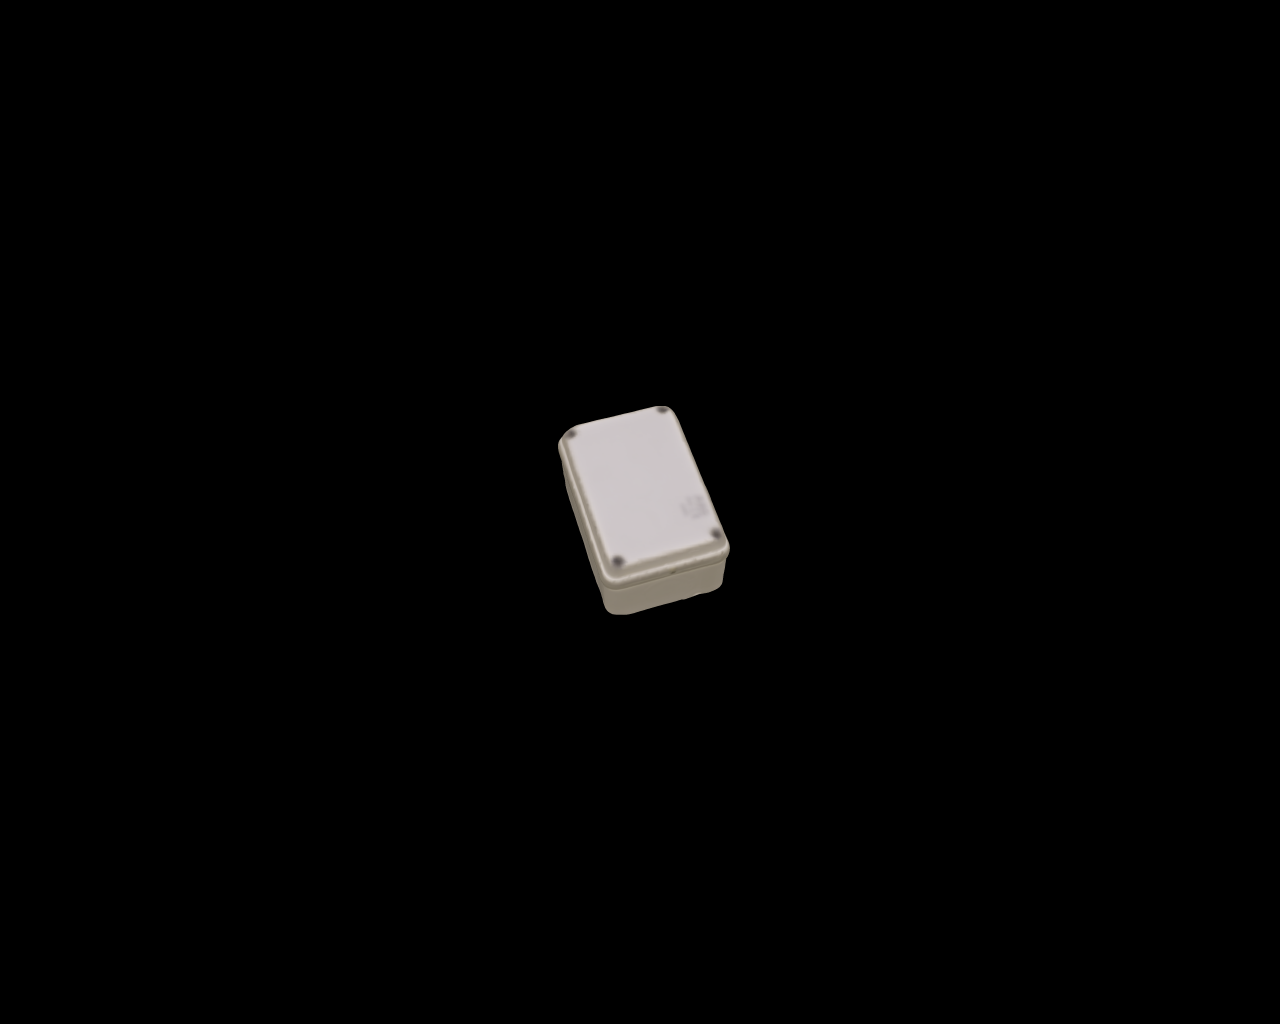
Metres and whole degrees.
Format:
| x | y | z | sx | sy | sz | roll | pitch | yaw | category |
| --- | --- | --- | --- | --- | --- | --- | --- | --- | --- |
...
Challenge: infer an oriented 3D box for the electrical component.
| x | y | z | sx | sy | sz | roll | pitch | yaw | category |
| --- | --- | --- | --- | --- | --- | --- | --- | --- | --- |
| 0.001 | -0.003 | 0.650 | 0.078 | 0.113 | 0.057 | -15 | -32 | -9 | electrical component |
